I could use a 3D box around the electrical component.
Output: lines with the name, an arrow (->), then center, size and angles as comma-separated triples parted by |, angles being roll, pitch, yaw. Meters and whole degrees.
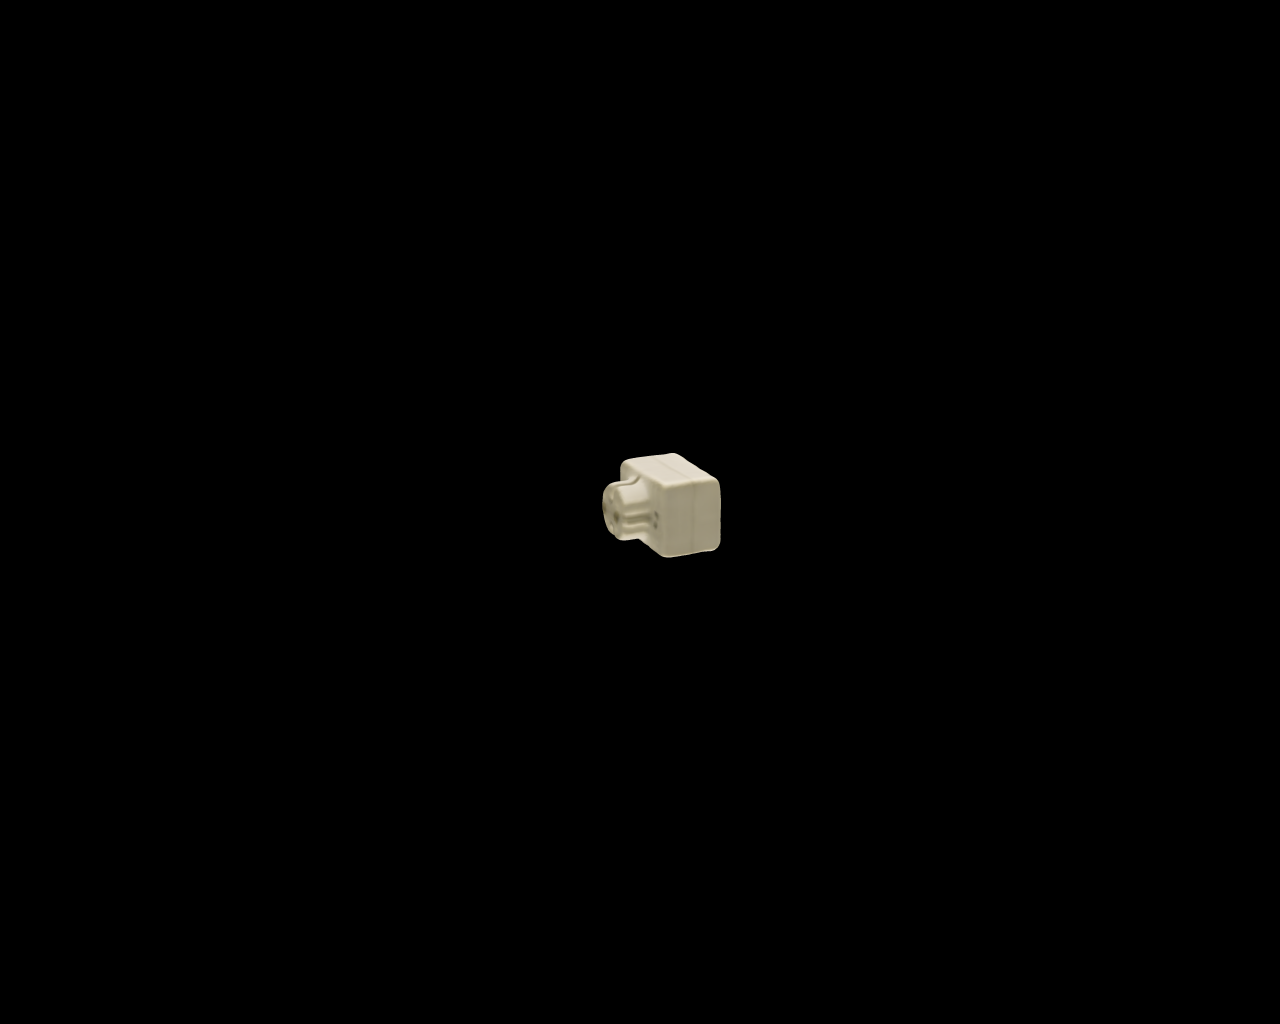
electrical component -> 0.001, -0.003, 0.650 | 0.077, 0.047, 0.066 | -8, 20, -22
